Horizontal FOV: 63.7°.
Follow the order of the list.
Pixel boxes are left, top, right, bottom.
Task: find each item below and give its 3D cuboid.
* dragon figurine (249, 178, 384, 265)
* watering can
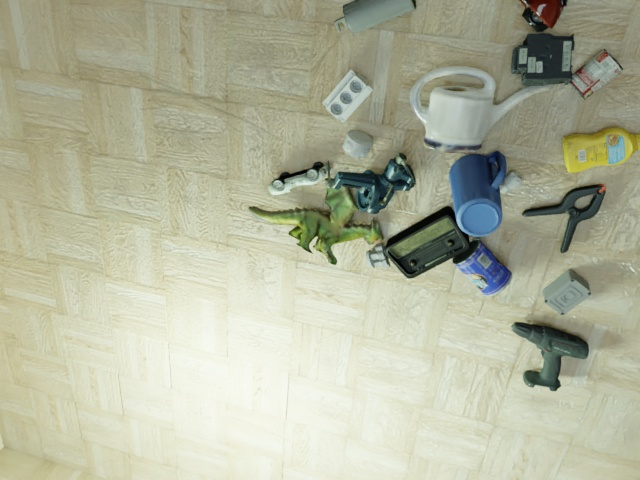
[{"bbox_3d":[0.005,-0.079,1.573,0.410,0.123,0.240,30,103,-2],"label":"dragon figurine"},{"bbox_3d":[0.399,-0.324,1.317,0.348,0.106,0.220,6,119,3],"label":"watering can"}]
